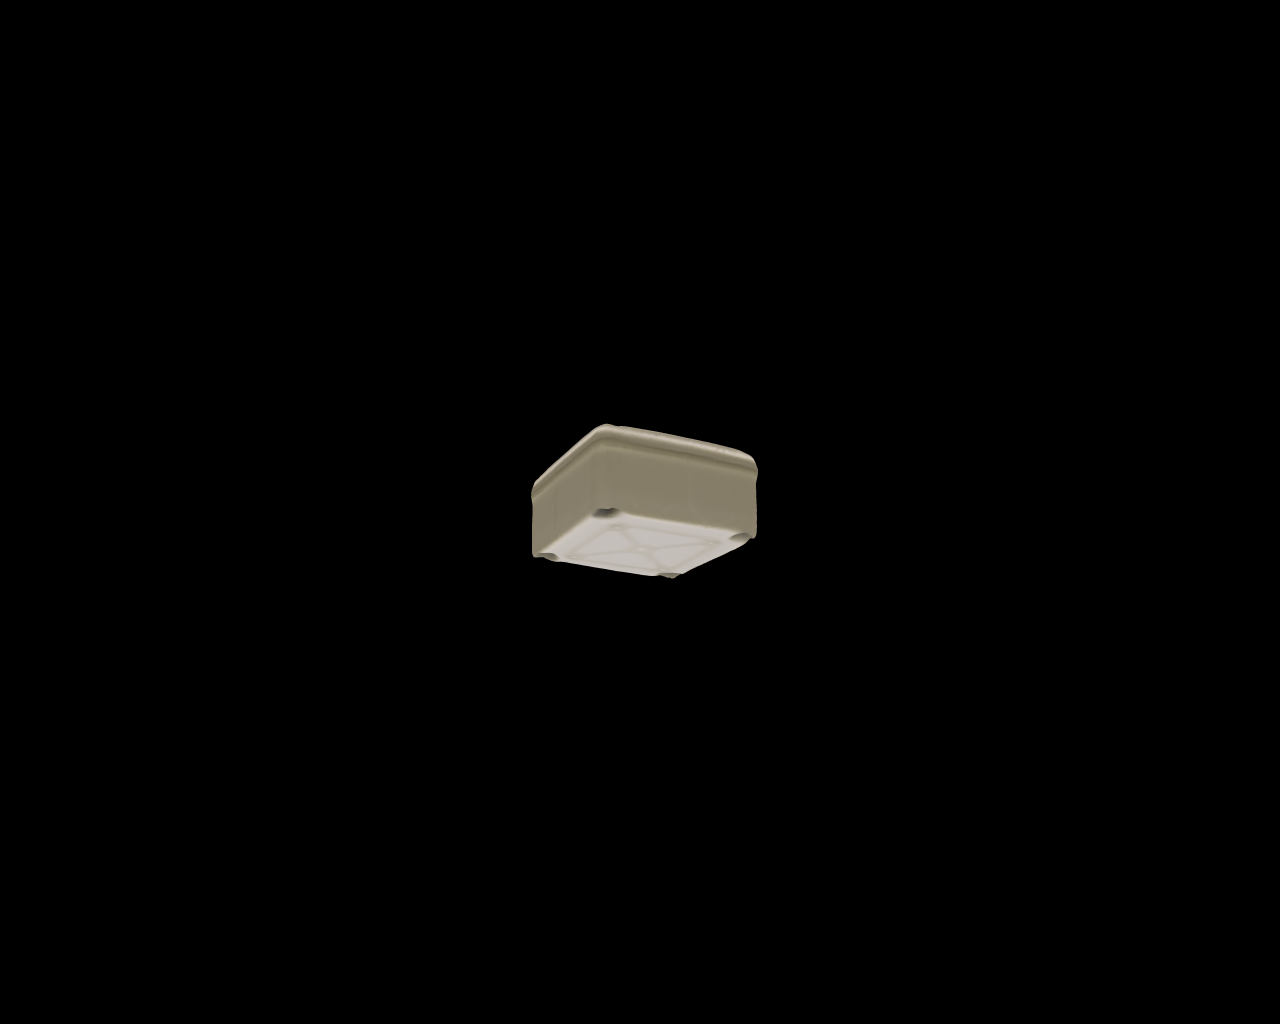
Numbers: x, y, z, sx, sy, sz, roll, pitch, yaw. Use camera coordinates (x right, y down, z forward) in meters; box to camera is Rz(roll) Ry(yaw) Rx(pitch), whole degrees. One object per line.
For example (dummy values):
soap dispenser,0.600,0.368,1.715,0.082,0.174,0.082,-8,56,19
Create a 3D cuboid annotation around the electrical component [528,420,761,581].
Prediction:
electrical component,0.001,-0.003,0.650,0.109,0.056,0.108,10,-22,-26
